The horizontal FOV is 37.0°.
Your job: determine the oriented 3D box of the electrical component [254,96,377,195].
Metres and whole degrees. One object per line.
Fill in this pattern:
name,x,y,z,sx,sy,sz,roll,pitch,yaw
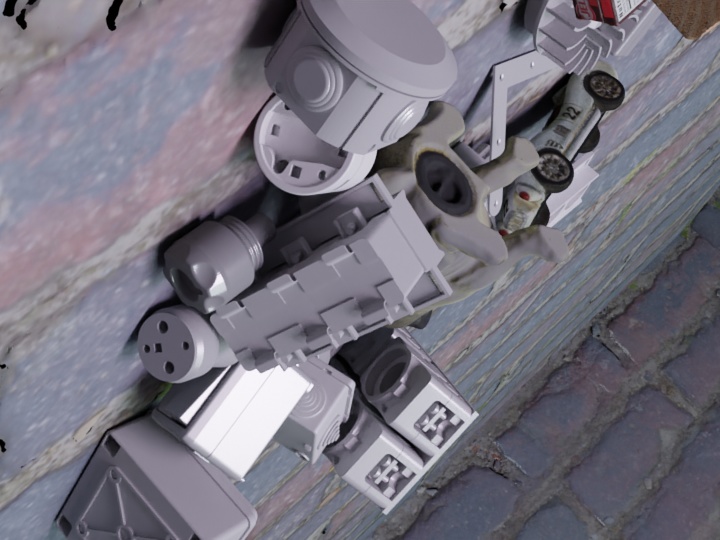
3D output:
electrical component,-0.021,-0.066,0.561,0.055,0.055,0.047,-50,169,13

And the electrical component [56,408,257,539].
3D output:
electrical component,-0.141,0.171,0.737,0.056,0.109,0.108,-20,150,-54

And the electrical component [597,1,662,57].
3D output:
electrical component,0.201,-0.208,0.813,0.083,0.047,0.076,-54,164,25

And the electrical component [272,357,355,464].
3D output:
electrical component,-0.055,0.092,0.791,0.048,0.100,0.099,-55,169,-23

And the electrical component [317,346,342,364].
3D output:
electrical component,-0.036,0.051,0.840,0.055,0.048,0.066,-41,166,-50

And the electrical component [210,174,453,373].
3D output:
electrical component,-0.021,0.009,0.608,0.121,0.078,0.063,-26,-166,32

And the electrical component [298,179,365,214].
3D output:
electrical component,-0.021,-0.052,0.624,0.044,0.044,0.065,-45,161,-6

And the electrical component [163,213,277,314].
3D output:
electrical component,-0.073,-0.008,0.586,0.062,0.043,0.043,-39,163,-32

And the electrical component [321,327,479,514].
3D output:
electrical component,0.010,0.102,0.895,0.105,0.060,0.186,-48,-157,3

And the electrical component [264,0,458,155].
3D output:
electrical component,0.000,-0.096,0.492,0.080,0.080,0.051,-26,161,-53

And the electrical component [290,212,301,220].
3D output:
electrical component,0.000,0.000,0.683,0.043,0.077,0.079,-54,135,-32

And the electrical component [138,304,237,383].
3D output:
electrical component,-0.099,0.041,0.638,0.045,0.045,0.055,-53,164,22

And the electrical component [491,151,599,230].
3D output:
electrical component,0.166,-0.071,1.043,0.121,0.063,0.078,-37,162,-33

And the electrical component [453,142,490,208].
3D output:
electrical component,0.097,-0.076,0.871,0.077,0.047,0.065,-43,165,-13

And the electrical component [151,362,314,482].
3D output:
electrical component,-0.082,0.076,0.698,0.096,0.061,0.062,-54,-151,-13
